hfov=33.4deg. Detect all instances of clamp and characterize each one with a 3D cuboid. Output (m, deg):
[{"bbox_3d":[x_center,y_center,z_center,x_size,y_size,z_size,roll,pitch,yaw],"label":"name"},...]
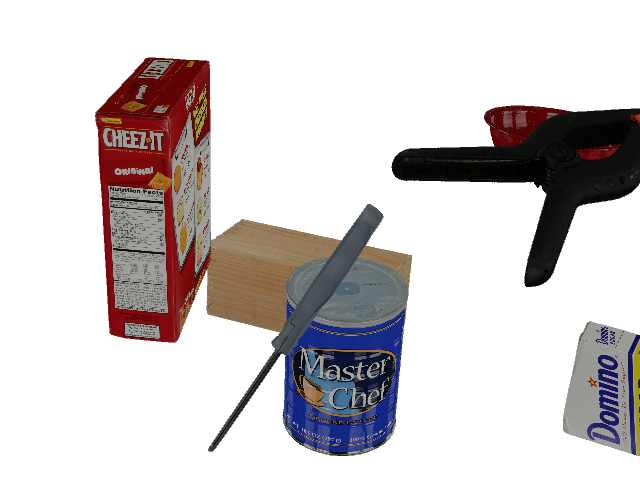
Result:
[{"bbox_3d":[0.182,-0.046,0.810,0.209,0.036,0.165,-20,46,-19],"label":"clamp"}]

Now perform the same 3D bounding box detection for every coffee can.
[{"bbox_3d":[0.020,0.099,0.924,0.103,0.140,0.103,2,30,-1],"label":"coffee can"}]

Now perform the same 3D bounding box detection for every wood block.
[{"bbox_3d":[-0.014,0.050,1.179,0.206,0.091,0.090,13,24,19],"label":"wood block"}]

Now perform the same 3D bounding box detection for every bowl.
[{"bbox_3d":[0.255,-0.101,1.172,0.162,0.055,0.162,6,22,-3],"label":"bowl"}]

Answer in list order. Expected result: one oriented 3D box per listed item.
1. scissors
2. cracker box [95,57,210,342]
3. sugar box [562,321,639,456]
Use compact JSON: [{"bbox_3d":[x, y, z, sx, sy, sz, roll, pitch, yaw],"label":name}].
[{"bbox_3d":[-0.017,0.059,0.707,0.016,0.201,0.096,34,-8,1],"label":"scissors"},{"bbox_3d":[-0.147,-0.040,0.970,0.072,0.214,0.164,4,26,5],"label":"cracker box"},{"bbox_3d":[0.289,0.135,0.857,0.176,0.093,0.048,13,25,20],"label":"sugar box"}]
